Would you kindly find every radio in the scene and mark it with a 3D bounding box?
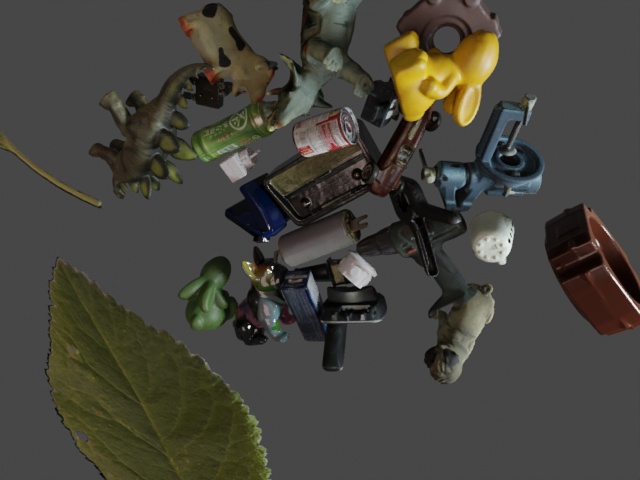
[{"bbox_3d":[0.013,-0.128,1.075,0.230,0.073,0.131,-26,109,29],"label":"radio"}]

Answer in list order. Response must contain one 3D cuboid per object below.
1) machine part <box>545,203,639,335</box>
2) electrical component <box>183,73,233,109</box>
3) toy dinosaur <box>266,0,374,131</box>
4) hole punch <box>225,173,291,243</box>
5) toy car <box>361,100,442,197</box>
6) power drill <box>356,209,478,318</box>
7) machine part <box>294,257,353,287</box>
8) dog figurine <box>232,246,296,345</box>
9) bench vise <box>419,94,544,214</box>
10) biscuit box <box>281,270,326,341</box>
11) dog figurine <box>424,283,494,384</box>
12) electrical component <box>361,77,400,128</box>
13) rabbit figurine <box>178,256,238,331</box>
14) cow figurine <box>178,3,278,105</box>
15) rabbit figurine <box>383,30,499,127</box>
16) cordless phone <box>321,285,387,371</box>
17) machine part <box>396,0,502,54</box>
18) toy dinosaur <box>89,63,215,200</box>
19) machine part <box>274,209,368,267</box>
[{"bbox_3d":[0.489,0.052,0.959,0.201,0.201,0.087,46,125,-13],"label":"machine part"},{"bbox_3d":[-0.225,-0.300,1.064,0.102,0.045,0.078,19,122,5],"label":"electrical component"},{"bbox_3d":[0.014,-0.371,0.898,0.192,0.131,0.404,35,117,49],"label":"toy dinosaur"},{"bbox_3d":[-0.118,-0.070,1.123,0.116,0.142,0.092,36,120,7],"label":"hole punch"},{"bbox_3d":[0.151,-0.168,0.970,0.089,0.053,0.202,23,103,-37],"label":"toy car"},{"bbox_3d":[0.211,0.051,1.101,0.232,0.086,0.207,-28,83,23],"label":"power drill"},{"bbox_3d":[0.000,0.078,1.227,0.139,0.039,0.084,-10,125,20],"label":"machine part"},{"bbox_3d":[-0.147,0.129,1.266,0.192,0.108,0.219,-10,112,25],"label":"dog figurine"},{"bbox_3d":[0.296,-0.152,0.934,0.224,0.129,0.240,11,140,2],"label":"bench vise"},{"bbox_3d":[-0.028,0.155,1.237,0.063,0.059,0.202,-4,134,16],"label":"biscuit box"},{"bbox_3d":[0.296,0.190,1.110,0.121,0.190,0.172,22,122,3],"label":"dog figurine"},{"bbox_3d":[0.107,-0.239,0.949,0.048,0.119,0.074,33,129,19],"label":"electrical component"},{"bbox_3d":[-0.271,0.120,1.284,0.121,0.159,0.170,22,109,15],"label":"rabbit figurine"},{"bbox_3d":[-0.160,-0.341,0.990,0.127,0.085,0.194,-29,97,2],"label":"cow figurine"},{"bbox_3d":[0.203,-0.261,0.853,0.173,0.122,0.162,-23,117,9],"label":"rabbit figurine"},{"bbox_3d":[0.070,0.198,1.186,0.147,0.184,0.088,-3,151,19],"label":"cordless phone"},{"bbox_3d":[0.212,-0.334,0.901,0.180,0.056,0.179,8,123,13],"label":"machine part"},{"bbox_3d":[-0.343,-0.211,1.086,0.198,0.105,0.471,45,135,4],"label":"toy dinosaur"},{"bbox_3d":[-0.002,-0.003,1.155,0.243,0.079,0.079,-22,112,28],"label":"machine part"}]
